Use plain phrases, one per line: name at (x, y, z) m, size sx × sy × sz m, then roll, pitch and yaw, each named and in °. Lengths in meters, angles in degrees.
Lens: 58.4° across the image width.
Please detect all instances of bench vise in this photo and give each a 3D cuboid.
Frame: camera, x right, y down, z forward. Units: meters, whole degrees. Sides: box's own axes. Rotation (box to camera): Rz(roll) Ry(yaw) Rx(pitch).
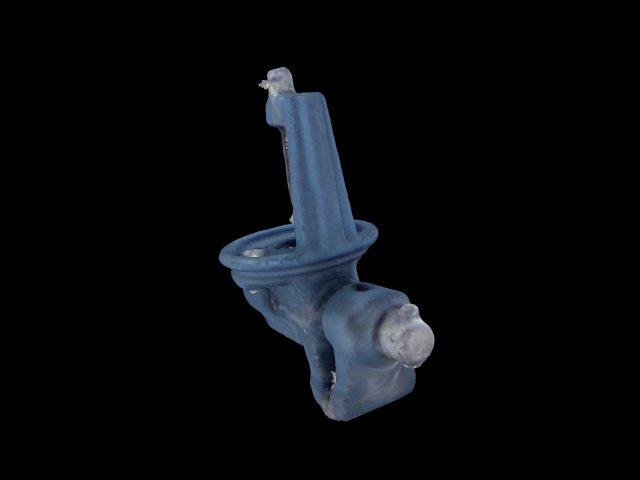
bench vise at (0.012, -0.003, 0.408) m, size 0.206 × 0.220 × 0.122 m, roll 21°, pitch 34°, yaw 36°
